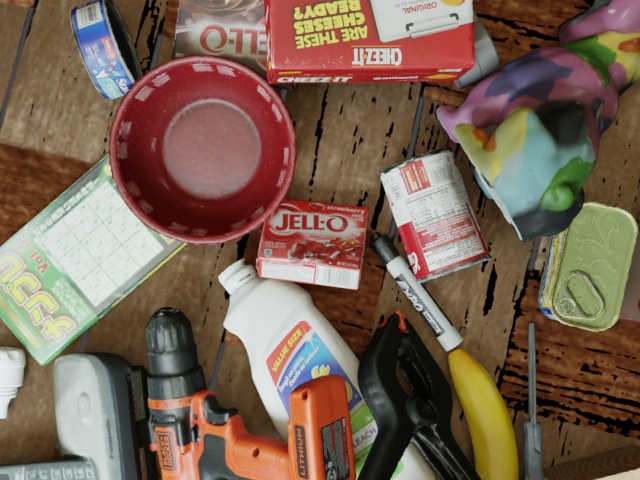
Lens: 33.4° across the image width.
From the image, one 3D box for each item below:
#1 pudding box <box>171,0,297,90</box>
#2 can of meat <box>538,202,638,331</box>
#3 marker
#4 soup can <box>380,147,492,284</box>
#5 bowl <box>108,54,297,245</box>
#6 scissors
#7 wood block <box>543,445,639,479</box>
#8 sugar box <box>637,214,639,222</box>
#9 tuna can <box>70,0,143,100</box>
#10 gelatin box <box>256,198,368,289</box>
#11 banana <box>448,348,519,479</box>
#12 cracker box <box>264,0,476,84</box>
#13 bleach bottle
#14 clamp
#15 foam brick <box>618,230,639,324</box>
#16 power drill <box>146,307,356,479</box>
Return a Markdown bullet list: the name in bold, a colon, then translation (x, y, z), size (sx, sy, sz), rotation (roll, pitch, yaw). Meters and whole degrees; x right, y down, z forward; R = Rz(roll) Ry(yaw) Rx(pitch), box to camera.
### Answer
- **pudding box**: translation (-0.069, -0.185, 0.937), size (0.113, 0.039, 0.090), rotation (11, 98, 4)
- **can of meat**: translation (0.221, 0.023, 0.899), size (0.057, 0.084, 0.102), rotation (13, 88, 2)
- **marker**: translation (0.083, 0.044, 0.937), size (0.020, 0.020, 0.121), rotation (-36, 86, 1)
- **soup can**: translation (0.099, -0.021, 0.914), size (0.068, 0.068, 0.102), rotation (-19, 86, 2)
- **bowl**: translation (-0.098, -0.078, 0.927), size (0.162, 0.055, 0.162), rotation (0, 95, 4)
- **scissors**: translation (0.181, 0.181, 0.921), size (0.016, 0.096, 0.201), rotation (3, 57, 3)
- **wood block**: translation (0.259, 0.287, 0.884), size (0.091, 0.090, 0.206), rotation (-16, 88, 2)
- **sugar box**: translation (0.350, -0.082, 0.916), size (0.093, 0.048, 0.176), rotation (20, 88, 3)
- **tuna can**: translation (-0.184, -0.166, 0.924), size (0.034, 0.086, 0.086), rotation (-19, 87, 3)
- **gelatin box**: translation (-0.006, 0.001, 0.919), size (0.089, 0.030, 0.073), rotation (7, 49, 2)
- **banana**: translation (0.137, 0.195, 0.919), size (0.069, 0.037, 0.198), rotation (5, 88, 4)
- **cracker box**: translation (0.036, -0.237, 0.864), size (0.164, 0.072, 0.214), rotation (-1, 87, -5)
- **bleach bottle**: translation (-0.011, 0.130, 0.918), size (0.102, 0.068, 0.251), rotation (-36, 84, 0)
- **clamp**: translation (0.069, 0.150, 0.867), size (0.036, 0.164, 0.210), rotation (-42, 49, 36)
- **foam brick**: translation (0.277, 0.034, 0.912), size (0.053, 0.051, 0.078), rotation (9, 88, 3)
- **power drill**: translation (-0.065, 0.146, 0.880), size (0.188, 0.057, 0.184), rotation (-3, 99, 37)
